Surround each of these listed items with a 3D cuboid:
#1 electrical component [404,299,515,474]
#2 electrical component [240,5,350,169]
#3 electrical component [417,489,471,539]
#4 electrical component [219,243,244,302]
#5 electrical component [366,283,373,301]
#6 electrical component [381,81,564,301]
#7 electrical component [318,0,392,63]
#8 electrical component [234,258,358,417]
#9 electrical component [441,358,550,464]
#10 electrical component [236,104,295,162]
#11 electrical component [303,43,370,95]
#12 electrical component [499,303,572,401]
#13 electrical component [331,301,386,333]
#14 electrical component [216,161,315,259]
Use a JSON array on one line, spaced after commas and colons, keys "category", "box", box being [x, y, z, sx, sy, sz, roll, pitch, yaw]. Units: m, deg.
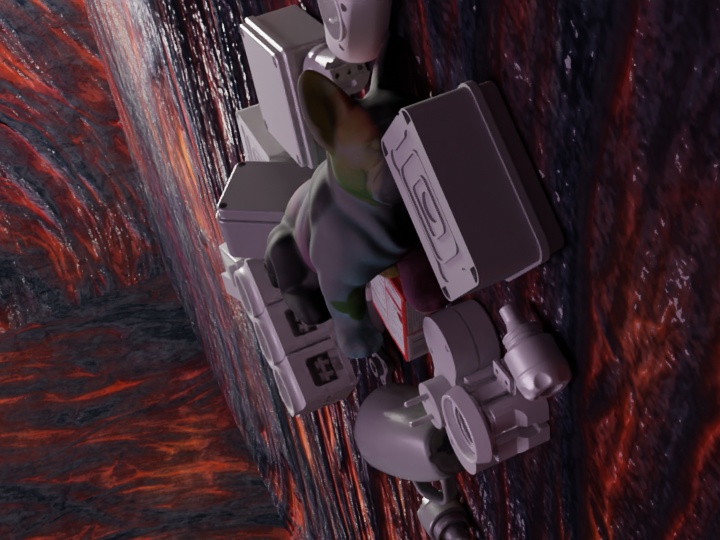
[{"category": "electrical component", "box": [0.068, 0.095, 0.804, 0.052, 0.074, 0.138, -135, 27, -59]}, {"category": "electrical component", "box": [-0.051, -0.158, 0.920, 0.108, 0.056, 0.108, -131, 23, -54]}, {"category": "electrical component", "box": [0.085, 0.244, 1.031, 0.062, 0.043, 0.043, -131, 23, -53]}, {"category": "electrical component", "box": [-0.117, 0.003, 1.191, 0.096, 0.061, 0.061, -145, 38, -64]}, {"category": "electrical component", "box": [0.000, 0.000, 0.993, 0.062, 0.048, 0.048, -126, 17, -75]}, {"category": "electrical component", "box": [0.065, -0.046, 0.637, 0.078, 0.057, 0.113, 133, 115, -75]}, {"category": "electrical component", "box": [-0.008, -0.194, 0.725, 0.077, 0.044, 0.079, 97, 150, -63]}, {"category": "electrical component", "box": [-0.065, 0.060, 1.041, 0.089, 0.062, 0.150, 116, 131, -72]}, {"category": "electrical component", "box": [0.094, 0.100, 0.749, 0.058, 0.057, 0.078, -127, 20, -48]}, {"category": "electrical component", "box": [-0.074, -0.115, 1.075, 0.113, 0.057, 0.078, -126, 19, -46]}, {"category": "electrical component", "box": [-0.017, -0.155, 0.834, 0.046, 0.040, 0.040, 27, 137, 61]}, {"category": "electrical component", "box": [0.106, 0.049, 0.674, 0.035, 0.035, 0.061, 95, 153, -62]}, {"category": "electrical component", "box": [-0.015, 0.038, 1.077, 0.113, 0.057, 0.078, 136, 112, -75]}, {"category": "electrical component", "box": [-0.067, -0.055, 0.986, 0.057, 0.113, 0.078, 79, -160, -43]}]
